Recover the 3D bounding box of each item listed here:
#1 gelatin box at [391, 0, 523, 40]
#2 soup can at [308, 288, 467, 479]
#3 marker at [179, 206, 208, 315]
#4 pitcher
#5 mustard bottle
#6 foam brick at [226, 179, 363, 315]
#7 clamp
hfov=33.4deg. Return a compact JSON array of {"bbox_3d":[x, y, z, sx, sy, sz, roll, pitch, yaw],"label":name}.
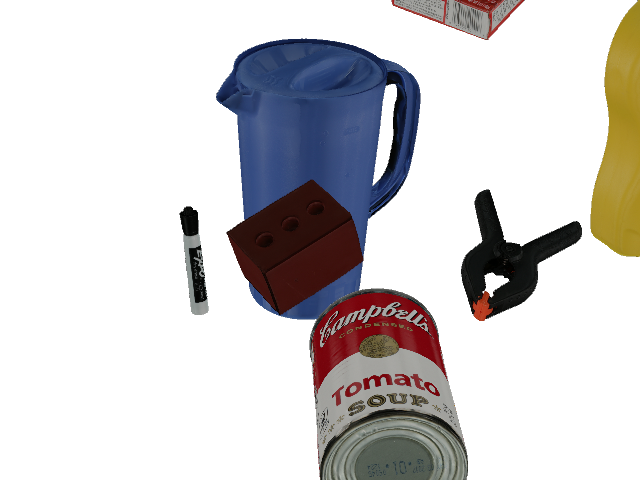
[{"bbox_3d":[0.109,-0.198,0.820,0.089,0.030,0.073,27,55,25],"label":"gelatin box"},{"bbox_3d":[0.030,0.078,0.513,0.068,0.068,0.102,0,29,-3],"label":"soup can"},{"bbox_3d":[-0.132,0.021,1.113,0.020,0.121,0.020,-3,26,1],"label":"marker"},{"bbox_3d":[-0.002,-0.054,0.978,0.149,0.243,0.144,13,34,17],"label":"pitcher"},{"bbox_3d":[0.211,-0.088,0.621,0.096,0.192,0.058,-12,29,-16],"label":"mustard bottle"},{"bbox_3d":[-0.017,0.004,0.765,0.078,0.051,0.053,-33,49,-15],"label":"foam brick"},{"bbox_3d":[0.190,0.012,1.132,0.120,0.039,0.171,24,48,26],"label":"clamp"}]
